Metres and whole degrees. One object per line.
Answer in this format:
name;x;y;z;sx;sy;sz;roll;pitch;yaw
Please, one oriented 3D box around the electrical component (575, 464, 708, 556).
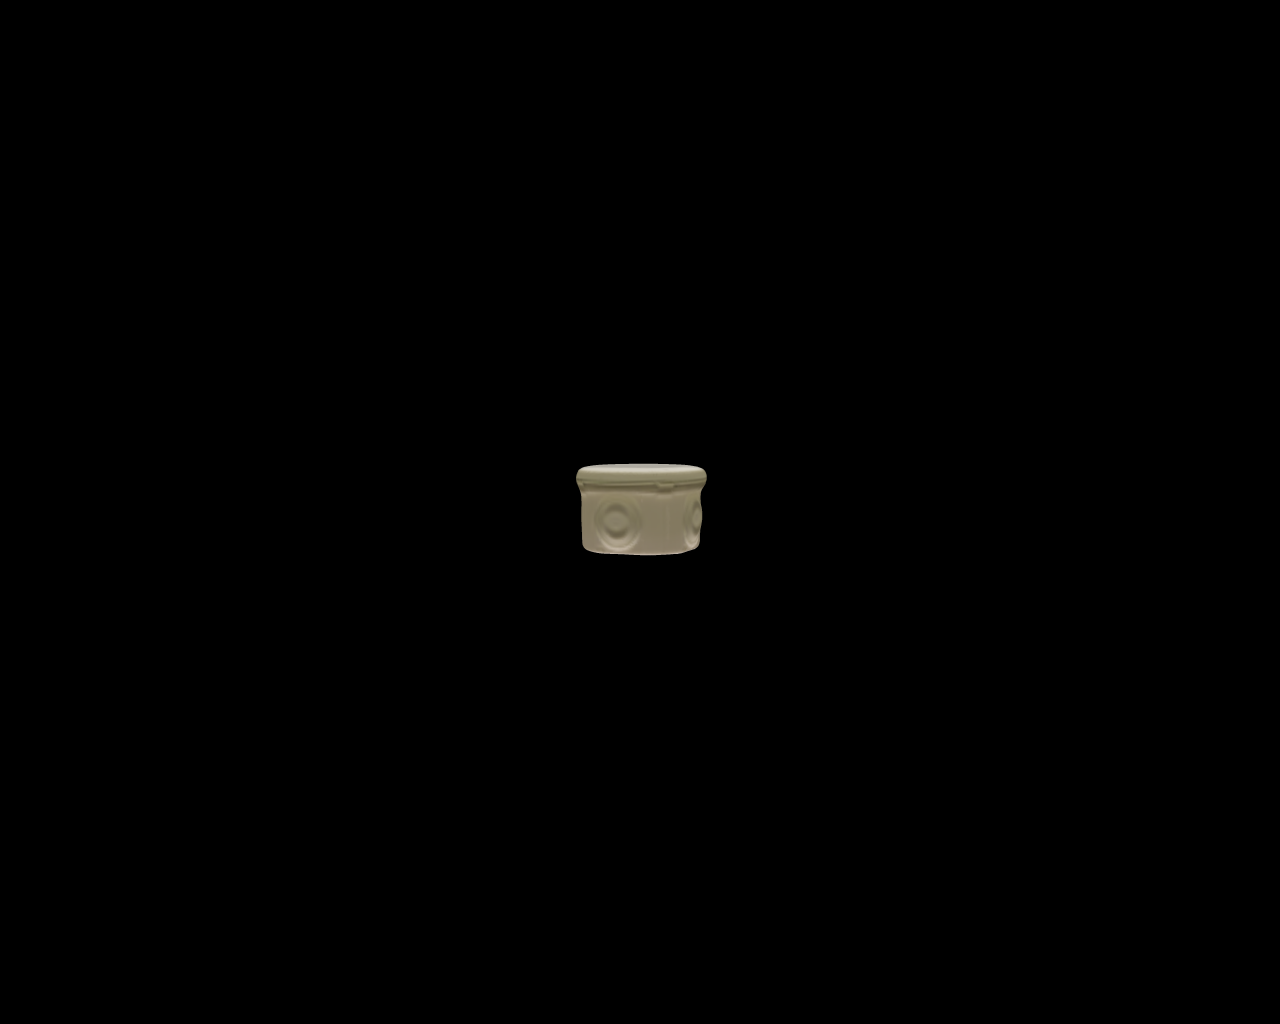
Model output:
electrical component;0.001;-0.003;0.650;0.080;0.051;0.080;0;5;0
